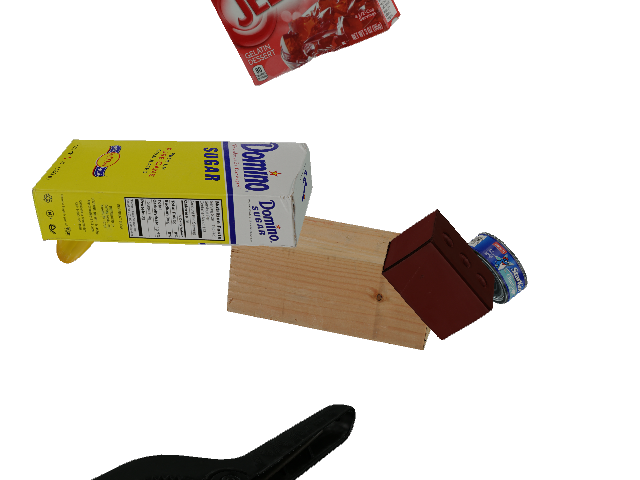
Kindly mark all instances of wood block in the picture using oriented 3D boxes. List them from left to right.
[{"bbox_3d":[0.017,0.037,1.097,0.206,0.091,0.090,11,22,10],"label":"wood block"}]

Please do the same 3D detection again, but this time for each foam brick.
[{"bbox_3d":[0.093,0.027,0.833,0.051,0.078,0.053,-35,17,25],"label":"foam brick"}]

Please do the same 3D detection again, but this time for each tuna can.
[{"bbox_3d":[0.207,0.034,1.287,0.033,0.086,0.086,-37,11,-15],"label":"tuna can"}]

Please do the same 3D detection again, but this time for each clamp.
[{"bbox_3d":[-0.046,0.138,0.572,0.209,0.036,0.165,-1,19,-13],"label":"clamp"}]

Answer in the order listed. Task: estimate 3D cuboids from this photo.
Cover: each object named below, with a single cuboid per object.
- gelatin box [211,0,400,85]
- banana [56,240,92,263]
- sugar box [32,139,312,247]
[{"bbox_3d":[-0.013,-0.133,0.573,0.089,0.073,0.030,-18,21,28],"label":"gelatin box"},{"bbox_3d":[-0.173,-0.028,0.950,0.198,0.069,0.037,-14,17,29],"label":"banana"},{"bbox_3d":[-0.098,-0.035,0.737,0.176,0.048,0.093,-1,28,7],"label":"sugar box"}]
